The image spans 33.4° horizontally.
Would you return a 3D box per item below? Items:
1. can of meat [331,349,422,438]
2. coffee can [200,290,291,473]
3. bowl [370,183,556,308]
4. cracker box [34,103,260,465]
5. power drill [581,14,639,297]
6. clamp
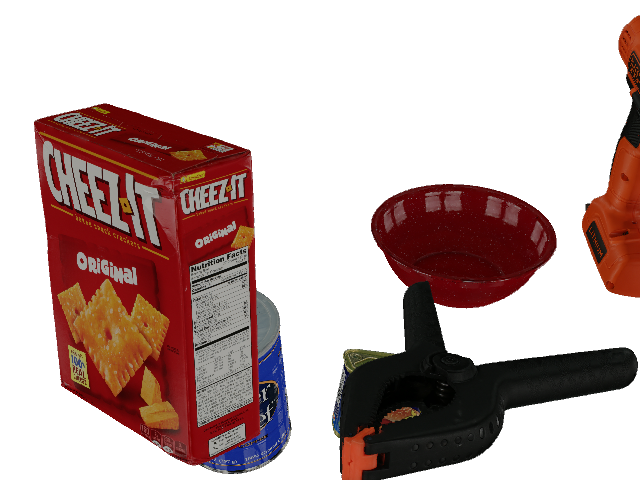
[{"bbox_3d":[0.067,0.169,1.131,0.102,0.084,0.057,8,21,-8],"label":"can of meat"},{"bbox_3d":[-0.082,0.125,0.961,0.103,0.140,0.103,-3,39,2],"label":"coffee can"},{"bbox_3d":[0.123,0.012,0.944,0.162,0.055,0.162,1,33,-1],"label":"bowl"},{"bbox_3d":[-0.122,0.028,0.743,0.164,0.214,0.071,21,31,41],"label":"cracker box"},{"bbox_3d":[0.249,-0.052,0.787,0.057,0.188,0.184,4,36,-2],"label":"power drill"},{"bbox_3d":[0.070,0.082,0.643,0.165,0.036,0.209,21,30,39],"label":"clamp"}]
